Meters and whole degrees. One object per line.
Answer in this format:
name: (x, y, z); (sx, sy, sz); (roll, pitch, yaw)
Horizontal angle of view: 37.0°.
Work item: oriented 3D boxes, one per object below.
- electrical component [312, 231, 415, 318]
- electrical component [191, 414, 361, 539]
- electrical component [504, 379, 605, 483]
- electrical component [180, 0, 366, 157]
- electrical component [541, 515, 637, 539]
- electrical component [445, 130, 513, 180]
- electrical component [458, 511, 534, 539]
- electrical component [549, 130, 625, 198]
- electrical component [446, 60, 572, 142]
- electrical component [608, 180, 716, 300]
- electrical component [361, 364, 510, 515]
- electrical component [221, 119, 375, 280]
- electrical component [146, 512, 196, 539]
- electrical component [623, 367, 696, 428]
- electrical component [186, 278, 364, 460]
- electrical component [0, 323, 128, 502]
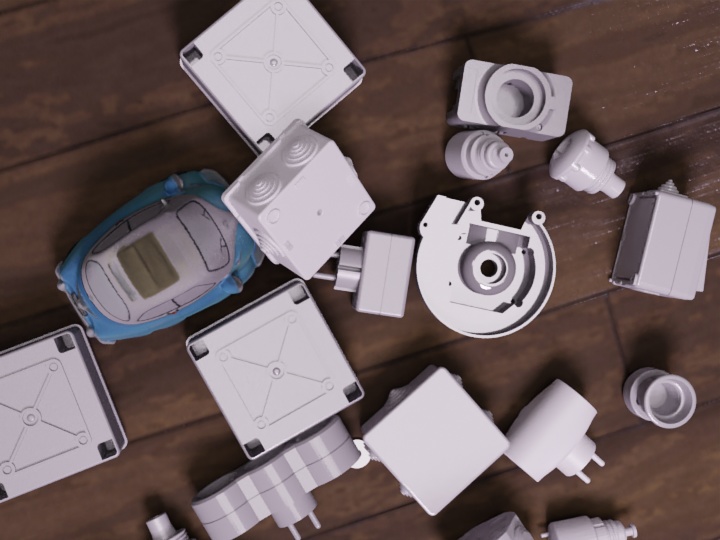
electrical component: (0.000, 0.000, 0.878); (0.077, 0.047, 0.065); (9, 91, -5)
electrical component: (-0.059, 0.183, 0.873); (0.138, 0.052, 0.073); (-30, 95, -5)
electrical component: (0.170, 0.146, 0.903); (0.079, 0.044, 0.077); (41, 87, -7)
electrical component: (-0.070, -0.161, 0.858); (0.109, 0.056, 0.108); (-41, 96, -4)
electrical component: (0.195, 0.228, 0.911); (0.078, 0.040, 0.040); (-10, 93, -6)
electrical component: (0.100, -0.093, 0.873); (0.040, 0.078, 0.040); (-2, 97, -21)
electrical component: (0.111, 0.241, 0.883); (0.080, 0.080, 0.051); (-34, 90, -4)
electrical component: (0.193, -0.084, 0.899); (0.062, 0.048, 0.048); (33, 88, -14)
electrical component: (0.123, -0.138, 0.882); (0.089, 0.056, 0.050); (9, 91, -7)
electrical component: (0.257, -0.026, 0.898); (0.061, 0.062, 0.096); (14, 90, -7)
electrical component: (0.060, 0.137, 0.888); (0.100, 0.048, 0.099); (-41, 96, -4)
electrical component: (-0.044, -0.052, 0.833); (0.099, 0.048, 0.099); (-47, 136, -12)
electrical component: (-0.152, 0.227, 0.869); (0.048, 0.048, 0.062); (-26, 88, -5)
electrical component: (0.251, 0.106, 0.906); (0.045, 0.055, 0.045); (0, 92, -7)
electrical component: (-0.068, 0.078, 0.866); (0.109, 0.056, 0.108); (-29, 95, -5)
electrical component: (-0.254, 0.112, 0.846); (0.109, 0.056, 0.108); (-21, 94, -5)
